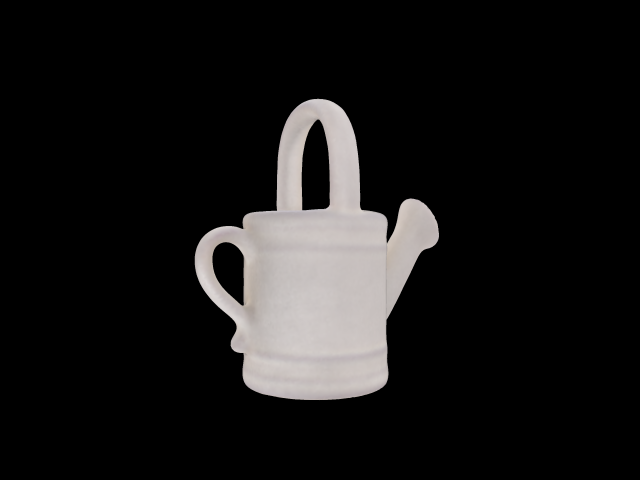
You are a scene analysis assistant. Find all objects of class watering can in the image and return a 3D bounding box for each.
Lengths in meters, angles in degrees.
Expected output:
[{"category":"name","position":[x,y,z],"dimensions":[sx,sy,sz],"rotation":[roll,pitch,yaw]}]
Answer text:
[{"category":"watering can","position":[0.003,0.001,0.402],"dimensions":[0.100,0.194,0.173],"rotation":[0,0,42]}]
